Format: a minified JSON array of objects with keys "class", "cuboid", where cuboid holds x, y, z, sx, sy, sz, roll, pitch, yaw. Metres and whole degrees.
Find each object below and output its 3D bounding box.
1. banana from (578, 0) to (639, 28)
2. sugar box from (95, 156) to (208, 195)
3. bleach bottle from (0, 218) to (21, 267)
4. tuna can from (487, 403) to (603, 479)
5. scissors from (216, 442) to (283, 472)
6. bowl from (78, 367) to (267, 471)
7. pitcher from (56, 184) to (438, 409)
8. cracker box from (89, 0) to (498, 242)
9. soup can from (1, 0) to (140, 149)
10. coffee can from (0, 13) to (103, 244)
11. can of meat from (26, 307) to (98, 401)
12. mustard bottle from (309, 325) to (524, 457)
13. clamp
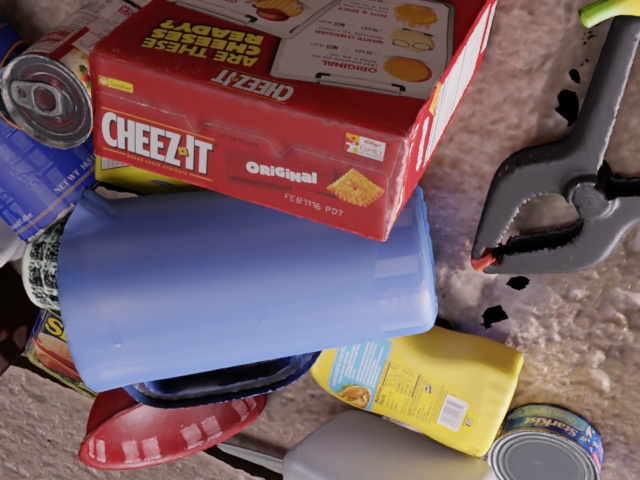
[{"class":"banana","cuboid":[0.240,-0.101,0.592,0.197,0.037,0.070,31,119,-10]},{"class":"sugar box","cuboid":[-0.055,-0.062,0.725,0.176,0.093,0.048,-4,81,29]},{"class":"bleach bottle","cuboid":[-0.333,0.051,0.884,0.102,0.068,0.251,38,132,-2]},{"class":"tuna can","cuboid":[0.175,0.168,0.829,0.086,0.033,0.086,12,128,16]},{"class":"scissors","cuboid":[0.009,0.225,0.953,0.202,0.016,0.096,5,132,21]},{"class":"bowl","cuboid":[-0.129,0.135,0.896,0.162,0.161,0.055,-47,54,40]},{"class":"pitcher","cuboid":[-0.045,0.032,0.731,0.243,0.145,0.149,-7,168,3]},{"class":"cracker box","cuboid":[-0.004,-0.099,0.593,0.164,0.213,0.072,16,128,12]},{"class":"soup can","cuboid":[-0.159,-0.116,0.725,0.068,0.102,0.068,12,128,16]},{"class":"coffee can","cuboid":[-0.226,-0.082,0.780,0.103,0.102,0.140,-30,108,37]},{"class":"can of meat","cuboid":[-0.198,0.085,0.923,0.102,0.057,0.084,33,133,-1]},{"class":"mustard bottle","cuboid":[0.050,0.092,0.813,0.192,0.058,0.096,21,132,9]},{"class":"clamp","cuboid":[0.170,-0.044,0.673,0.210,0.036,0.164,-28,109,36]}]
